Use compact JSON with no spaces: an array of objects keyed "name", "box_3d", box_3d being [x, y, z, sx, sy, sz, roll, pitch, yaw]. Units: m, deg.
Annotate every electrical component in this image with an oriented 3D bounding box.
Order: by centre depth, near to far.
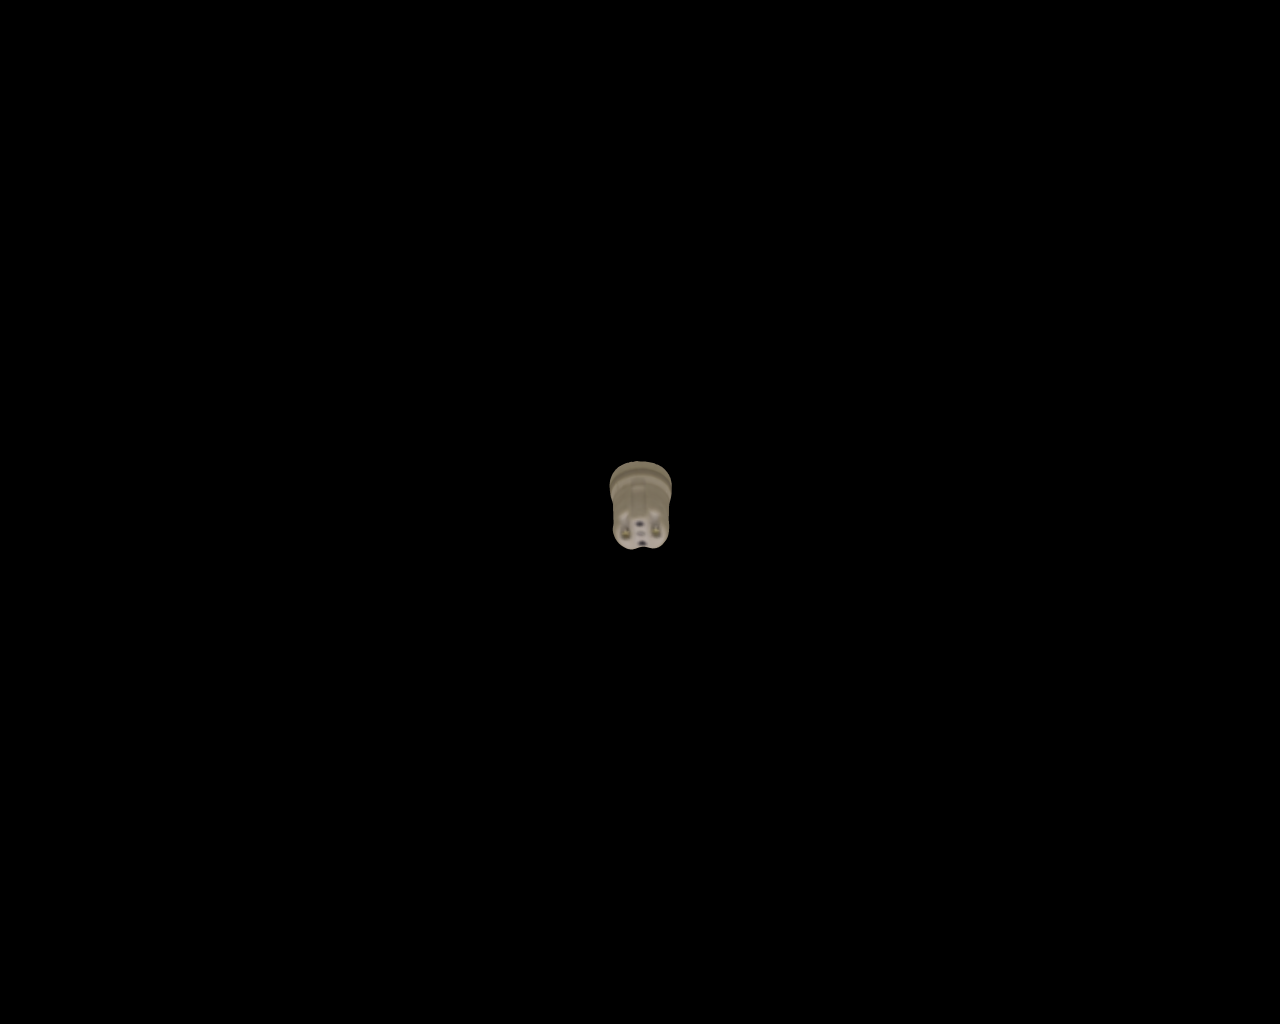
[{"name":"electrical component","box_3d":[0.001,-0.003,0.650,0.040,0.046,0.040,0,-43,0]}]
